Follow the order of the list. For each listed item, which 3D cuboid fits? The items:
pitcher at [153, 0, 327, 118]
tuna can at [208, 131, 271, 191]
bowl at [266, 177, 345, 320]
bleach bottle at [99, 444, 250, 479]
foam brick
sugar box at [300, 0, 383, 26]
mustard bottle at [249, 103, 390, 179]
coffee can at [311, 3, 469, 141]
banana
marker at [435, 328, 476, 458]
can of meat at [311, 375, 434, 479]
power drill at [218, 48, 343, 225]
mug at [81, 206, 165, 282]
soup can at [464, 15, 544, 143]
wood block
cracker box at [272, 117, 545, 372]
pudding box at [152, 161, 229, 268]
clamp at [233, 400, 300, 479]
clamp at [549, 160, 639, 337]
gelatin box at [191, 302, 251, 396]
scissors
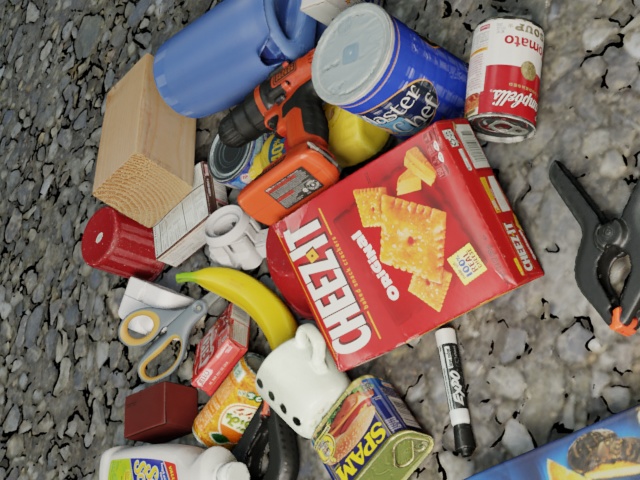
[{"bbox_3d":[-0.085,-0.235,1.279,0.243,0.148,0.145,-16,78,45],"label":"pitcher"},{"bbox_3d":[-0.098,-0.105,1.294,0.086,0.033,0.086,-20,61,40],"label":"tuna can"},{"bbox_3d":[-0.008,0.001,1.142,0.162,0.055,0.162,-20,60,39],"label":"bowl"},{"bbox_3d":[-0.155,0.260,1.152,0.251,0.067,0.102,-24,62,49],"label":"bleach bottle"},{"bbox_3d":[-0.186,0.203,1.249,0.078,0.051,0.053,-25,57,38],"label":"foam brick"},{"bbox_3d":[0.035,-0.324,1.201,0.048,0.093,0.176,-8,69,45],"label":"sugar box"},{"bbox_3d":[-0.009,-0.104,1.180,0.192,0.058,0.096,-23,41,40],"label":"mustard bottle"},{"bbox_3d":[0.076,-0.158,1.054,0.103,0.140,0.103,-20,60,40],"label":"coffee can"},{"bbox_3d":[-0.073,0.079,1.172,0.069,0.037,0.198,-36,51,-26],"label":"banana"},{"bbox_3d":[0.124,0.139,0.974,0.020,0.020,0.121,-29,55,35],"label":"marker"},{"bbox_3d":[0.046,0.191,1.008,0.102,0.057,0.084,-53,42,17],"label":"can of meat"},{"bbox_3d":[-0.043,-0.107,1.115,0.185,0.057,0.187,-33,38,30],"label":"power drill"},{"bbox_3d":[-0.261,0.003,1.385,0.117,0.081,0.093,13,84,48],"label":"mug"},{"bbox_3d":[0.173,-0.150,1.004,0.069,0.068,0.102,-6,69,45],"label":"soup can"},{"bbox_3d":[-0.217,-0.128,1.351,0.091,0.090,0.206,-40,34,28],"label":"wood block"},{"bbox_3d":[0.076,0.008,0.997,0.214,0.071,0.164,-31,80,34],"label":"cracker box"},{"bbox_3d":[-0.163,-0.032,1.331,0.114,0.039,0.090,-37,50,33],"label":"pudding box"},{"bbox_3d":[-0.058,0.271,1.096,0.165,0.036,0.210,7,79,51],"label":"clamp"},{"bbox_3d":[0.255,-0.010,0.884,0.120,0.039,0.171,-29,59,42],"label":"clamp"},{"bbox_3d":[-0.111,0.120,1.193,0.073,0.030,0.089,-51,16,19],"label":"gelatin box"},{"bbox_3d":[-0.159,0.074,1.248,0.096,0.016,0.202,36,93,11],"label":"scissors"}]
